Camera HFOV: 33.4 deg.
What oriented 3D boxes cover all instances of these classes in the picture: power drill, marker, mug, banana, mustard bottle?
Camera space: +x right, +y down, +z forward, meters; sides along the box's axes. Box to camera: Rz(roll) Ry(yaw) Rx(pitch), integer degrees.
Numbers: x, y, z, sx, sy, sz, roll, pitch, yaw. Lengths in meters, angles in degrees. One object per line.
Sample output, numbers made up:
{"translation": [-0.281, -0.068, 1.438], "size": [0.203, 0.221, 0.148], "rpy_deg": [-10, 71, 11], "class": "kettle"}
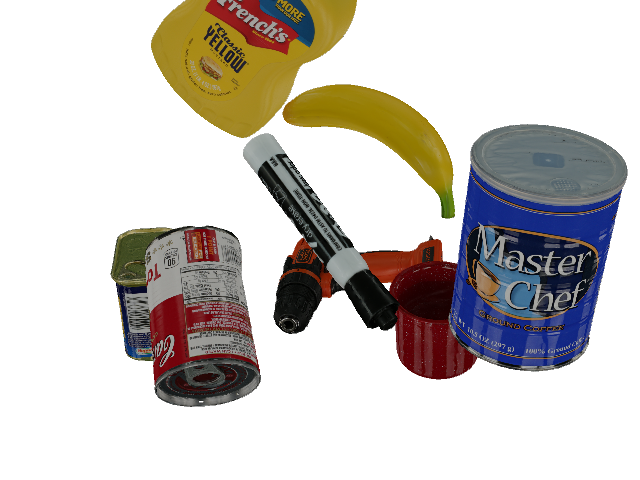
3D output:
{"translation": [0.045, 0.048, 1.216], "size": [0.188, 0.057, 0.184], "rpy_deg": [0, 29, 9], "class": "power drill"}
{"translation": [0.000, -0.005, 0.520], "size": [0.020, 0.121, 0.020], "rpy_deg": [-29, -27, -16], "class": "marker"}
{"translation": [0.123, 0.075, 1.041], "size": [0.117, 0.081, 0.093], "rpy_deg": [-30, 44, -30], "class": "mug"}
{"translation": [0.042, -0.092, 0.893], "size": [0.198, 0.070, 0.037], "rpy_deg": [36, 23, 33], "class": "banana"}
{"translation": [-0.031, -0.149, 0.668], "size": [0.058, 0.096, 0.192], "rpy_deg": [-45, 2, -42], "class": "mustard bottle"}

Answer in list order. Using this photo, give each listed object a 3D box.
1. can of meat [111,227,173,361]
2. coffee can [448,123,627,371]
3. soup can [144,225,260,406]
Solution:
{"translation": [-0.152, 0.048, 0.956], "size": [0.057, 0.084, 0.102], "rpy_deg": [-4, 26, -4], "class": "can of meat"}
{"translation": [0.147, 0.004, 0.741], "size": [0.103, 0.140, 0.103], "rpy_deg": [2, 32, -2], "class": "coffee can"}
{"translation": [-0.079, 0.049, 0.703], "size": [0.068, 0.102, 0.068], "rpy_deg": [-8, -30, -5], "class": "soup can"}
